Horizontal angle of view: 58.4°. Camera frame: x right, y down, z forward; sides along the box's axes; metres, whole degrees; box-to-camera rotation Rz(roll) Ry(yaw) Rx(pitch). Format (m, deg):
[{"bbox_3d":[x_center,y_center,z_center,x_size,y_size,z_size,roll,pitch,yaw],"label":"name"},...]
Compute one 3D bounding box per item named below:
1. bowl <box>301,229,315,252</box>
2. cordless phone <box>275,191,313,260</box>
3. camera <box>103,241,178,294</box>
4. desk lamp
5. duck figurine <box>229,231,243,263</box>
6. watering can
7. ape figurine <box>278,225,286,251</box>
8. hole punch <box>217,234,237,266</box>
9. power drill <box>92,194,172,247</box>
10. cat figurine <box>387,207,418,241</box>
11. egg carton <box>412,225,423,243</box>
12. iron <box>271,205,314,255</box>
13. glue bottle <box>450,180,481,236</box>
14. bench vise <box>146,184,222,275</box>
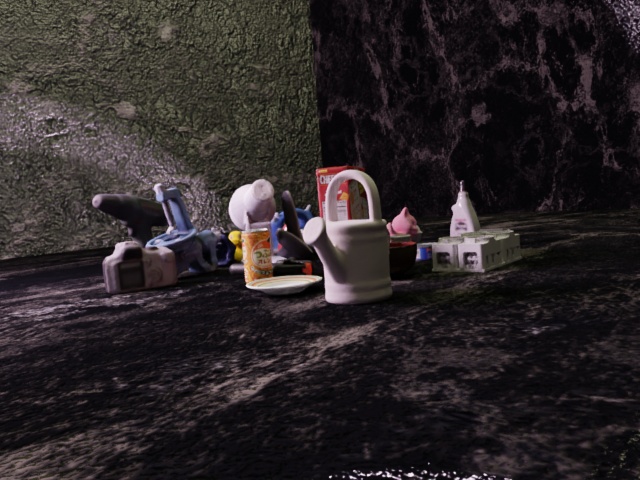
[{"bbox_3d":[0.025,0.000,1.646,0.167,0.075,0.167,-5,4,1],"label":"bowl"},{"bbox_3d":[-0.077,-0.040,1.544,0.094,0.185,0.147,-6,4,-12],"label":"cordless phone"},{"bbox_3d":[-0.389,0.051,1.209,0.143,0.101,0.136,-7,5,-30],"label":"camera"},{"bbox_3d":[-0.149,-0.040,1.416,0.118,0.213,0.203,-6,4,-19],"label":"desk lamp"},{"bbox_3d":[-0.234,0.018,1.617,0.077,0.086,0.104,-5,4,-4],"label":"duck figurine"},{"bbox_3d":[0.048,-0.007,0.848,0.100,0.194,0.173,-3,4,20],"label":"watering can"},{"bbox_3d":[-0.087,-0.001,1.668,0.076,0.092,0.077,-6,4,-17],"label":"ape figurine"},{"bbox_3d":[-0.284,0.025,1.526,0.108,0.091,0.101,-4,4,9],"label":"hole punch"},{"bbox_3d":[-0.452,-0.012,1.408,0.075,0.208,0.230,-3,5,26],"label":"power drill"},{"bbox_3d":[0.203,-0.022,1.442,0.067,0.118,0.128,-2,5,37],"label":"cat figurine"},{"bbox_3d":[0.207,-0.009,1.601,0.151,0.069,0.107,-8,5,-37],"label":"egg carton"},{"bbox_3d":[-0.095,-0.034,1.790,0.118,0.141,0.259,-2,5,37],"label":"iron"},{"bbox_3d":[0.358,-0.061,1.422,0.077,0.173,0.037,-1,6,45],"label":"glue bottle"},{"bbox_3d":[-0.330,-0.024,1.355,0.121,0.220,0.208,-3,4,20],"label":"bench vise"}]
